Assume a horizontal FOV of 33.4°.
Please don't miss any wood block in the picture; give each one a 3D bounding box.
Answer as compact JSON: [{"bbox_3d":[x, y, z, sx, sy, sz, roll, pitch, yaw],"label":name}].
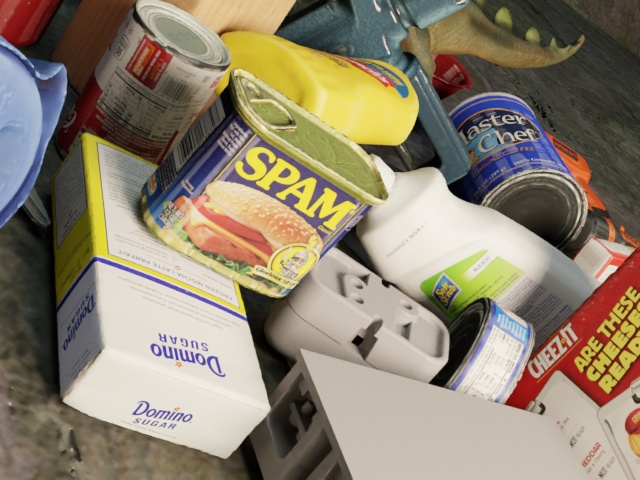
[{"bbox_3d":[-0.080,-0.172,0.710,0.091,0.206,0.090,48,27,21],"label":"wood block"}]

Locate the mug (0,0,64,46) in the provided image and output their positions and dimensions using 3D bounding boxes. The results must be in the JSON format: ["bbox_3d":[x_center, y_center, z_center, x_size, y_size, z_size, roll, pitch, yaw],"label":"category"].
[{"bbox_3d":[-0.216,-0.191,0.710,0.117,0.082,0.093,34,24,-9],"label":"mug"}]

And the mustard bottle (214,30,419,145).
[{"bbox_3d":[0.015,-0.100,0.741,0.096,0.058,0.191,31,17,29],"label":"mustard bottle"}]

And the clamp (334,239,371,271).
[{"bbox_3d":[-0.005,0.001,0.711,0.120,0.039,0.172,4,41,-48],"label":"clamp"}]

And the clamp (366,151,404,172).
[{"bbox_3d":[0.026,-0.049,0.774,0.209,0.036,0.164,25,19,-18],"label":"clamp"}]

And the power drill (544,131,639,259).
[{"bbox_3d":[0.256,-0.037,1.099,0.184,0.057,0.188,29,27,-35],"label":"power drill"}]

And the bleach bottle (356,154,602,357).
[{"bbox_3d":[0.120,0.027,0.707,0.250,0.103,0.068,40,15,-19],"label":"bleach bottle"}]

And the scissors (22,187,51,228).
[{"bbox_3d":[-0.215,-0.082,0.600,0.096,0.016,0.202,14,33,-38],"label":"scissors"}]

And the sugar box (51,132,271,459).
[{"bbox_3d":[-0.087,0.024,0.548,0.093,0.048,0.176,26,29,-30],"label":"sugar box"}]

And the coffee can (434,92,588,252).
[{"bbox_3d":[0.170,-0.057,0.970,0.102,0.103,0.140,25,27,-26],"label":"coffee can"}]

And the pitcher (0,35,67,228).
[{"bbox_3d":[-0.243,-0.097,0.472,0.243,0.145,0.149,46,13,27],"label":"pitcher"}]

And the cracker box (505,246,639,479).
[{"bbox_3d":[0.198,0.136,0.588,0.072,0.164,0.214,19,30,-40],"label":"cracker box"}]

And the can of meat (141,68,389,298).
[{"bbox_3d":[-0.030,-0.026,0.555,0.102,0.084,0.057,30,25,-32],"label":"can of meat"}]

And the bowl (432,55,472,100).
[{"bbox_3d":[0.086,-0.197,1.163,0.162,0.055,0.162,30,25,-16],"label":"bowl"}]

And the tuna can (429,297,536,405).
[{"bbox_3d":[0.090,0.077,0.642,0.033,0.086,0.086,34,24,-5],"label":"tuna can"}]

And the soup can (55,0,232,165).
[{"bbox_3d":[-0.107,-0.085,0.646,0.068,0.102,0.068,29,26,-16],"label":"soup can"}]

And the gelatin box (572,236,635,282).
[{"bbox_3d":[0.224,0.043,0.881,0.073,0.089,0.030,11,31,-44],"label":"gelatin box"}]
